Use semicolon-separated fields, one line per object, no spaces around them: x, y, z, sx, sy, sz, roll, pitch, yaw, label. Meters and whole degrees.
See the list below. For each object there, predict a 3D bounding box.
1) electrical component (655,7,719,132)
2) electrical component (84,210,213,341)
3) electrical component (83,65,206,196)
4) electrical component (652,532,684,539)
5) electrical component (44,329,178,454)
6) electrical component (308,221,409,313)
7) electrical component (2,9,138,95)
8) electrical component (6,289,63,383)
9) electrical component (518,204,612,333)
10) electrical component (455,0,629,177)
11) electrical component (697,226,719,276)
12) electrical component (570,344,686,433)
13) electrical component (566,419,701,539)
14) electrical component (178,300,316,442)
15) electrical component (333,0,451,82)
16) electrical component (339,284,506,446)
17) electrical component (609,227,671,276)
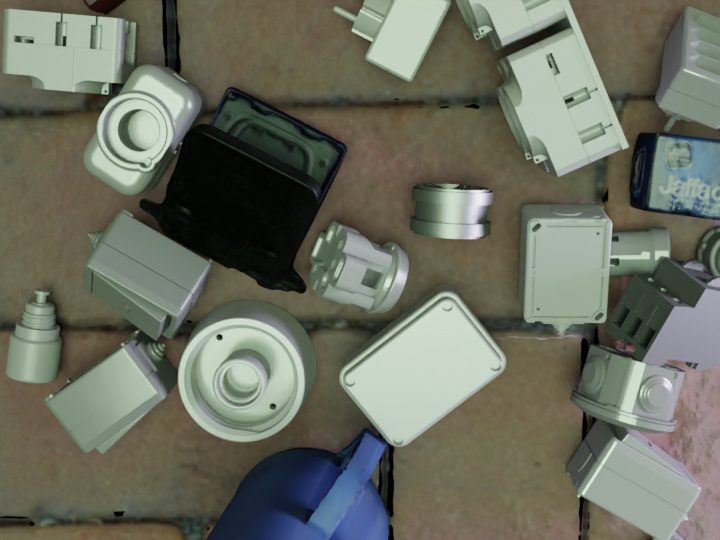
0.243;-0.135;0.791;0.047;0.083;0.075;21;137;-1;electrical component
-0.170;0.004;0.821;0.096;0.061;0.061;30;66;-2;electrical component
-0.164;-0.106;0.816;0.054;0.059;0.095;34;99;-3;electrical component
0.242;0.240;0.860;0.045;0.045;0.055;43;98;-4;electrical component
-0.186;0.093;0.846;0.096;0.061;0.061;-35;96;7;electrical component
0.000;0.000;0.821;0.057;0.078;0.058;20;99;-22;electrical component
-0.219;-0.163;0.814;0.089;0.050;0.055;5;99;2;electrical component
-0.257;0.054;0.855;0.040;0.040;0.078;10;99;1;electrical component
0.154;0.000;0.821;0.062;0.061;0.096;0;107;2;electrical component
0.119;-0.163;0.771;0.060;0.105;0.186;-24;97;6;electrical component
0.285;-0.008;0.810;0.048;0.062;0.048;0;99;3;electrical component
0.205;0.091;0.821;0.080;0.080;0.051;15;94;0;electrical component
0.220;0.163;0.840;0.096;0.061;0.061;30;99;-2;electrical component
-0.090;0.082;0.841;0.108;0.060;0.108;0;99;3;electrical component
0.019;-0.186;0.801;0.077;0.047;0.065;27;100;-3;electrical component
0.048;0.074;0.836;0.113;0.057;0.078;-38;95;8;electrical component
0.212;-0.013;0.825;0.046;0.040;0.040;-1;99;8;electrical component
